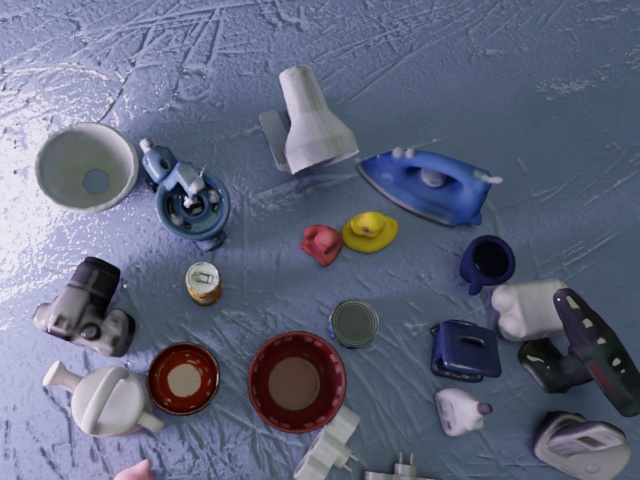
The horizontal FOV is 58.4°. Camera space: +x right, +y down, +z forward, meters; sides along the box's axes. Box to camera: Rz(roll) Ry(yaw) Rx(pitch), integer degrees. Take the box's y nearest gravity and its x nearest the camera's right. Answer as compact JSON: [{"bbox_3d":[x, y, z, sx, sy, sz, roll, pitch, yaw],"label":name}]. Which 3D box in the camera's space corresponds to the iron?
[{"bbox_3d":[0.202,-0.121,1.055,0.258,0.141,0.119,19,70,-4],"label":"iron"}]

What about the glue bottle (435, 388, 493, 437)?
[{"bbox_3d":[0.235,0.274,0.917,0.037,0.173,0.078,-8,74,-12],"label":"glue bottle"}]

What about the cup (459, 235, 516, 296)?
[{"bbox_3d":[0.288,0.058,1.038,0.091,0.095,0.118,31,70,1],"label":"cup"}]

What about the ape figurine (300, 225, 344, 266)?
[{"bbox_3d":[0.009,0.004,1.007,0.076,0.092,0.078,-11,74,-13],"label":"ape figurine"}]

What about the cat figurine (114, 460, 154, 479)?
[{"bbox_3d":[-0.286,0.374,0.822,0.128,0.117,0.067,-33,80,-18],"label":"cat figurine"}]

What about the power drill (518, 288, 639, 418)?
[{"bbox_3d":[0.426,0.193,0.958,0.076,0.208,0.229,-37,82,-18],"label":"power drill"}]

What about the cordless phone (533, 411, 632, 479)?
[{"bbox_3d":[0.451,0.338,0.929,0.147,0.185,0.094,24,70,-2],"label":"cordless phone"}]

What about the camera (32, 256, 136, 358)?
[{"bbox_3d":[-0.358,0.101,0.906,0.143,0.100,0.137,21,70,-3],"label":"camera"}]

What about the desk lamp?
[{"bbox_3d":[-0.028,-0.191,0.999,0.118,0.213,0.203,-20,77,-15],"label":"desk lamp"}]

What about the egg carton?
[{"bbox_3d":[0.390,0.129,1.046,0.150,0.069,0.107,-7,74,-12],"label":"egg carton"}]

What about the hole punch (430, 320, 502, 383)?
[{"bbox_3d":[0.252,0.189,0.991,0.109,0.091,0.101,11,71,-6],"label":"hole punch"}]

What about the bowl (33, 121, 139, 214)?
[{"bbox_3d":[-0.392,-0.112,0.983,0.167,0.074,0.167,3,72,-9],"label":"bowl"}]

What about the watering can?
[{"bbox_3d":[-0.309,0.231,0.823,0.173,0.194,0.101,6,71,-8],"label":"watering can"}]

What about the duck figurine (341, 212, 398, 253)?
[{"bbox_3d":[0.096,-0.024,1.035,0.105,0.086,0.077,-8,74,-12],"label":"duck figurine"}]

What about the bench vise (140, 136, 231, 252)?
[{"bbox_3d":[-0.234,-0.085,0.925,0.207,0.219,0.122,35,70,3],"label":"bench vise"}]
